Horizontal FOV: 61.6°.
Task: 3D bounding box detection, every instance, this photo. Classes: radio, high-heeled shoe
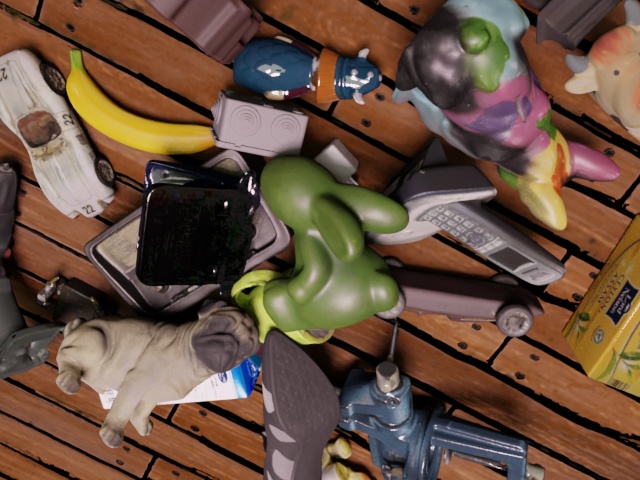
[{"bbox_3d":[-0.146,-0.004,0.636,0.230,0.073,0.131,-30,103,17],"label":"radio"},{"bbox_3d":[-0.046,0.224,0.646,0.145,0.086,0.248,-14,95,49],"label":"high-heeled shoe"}]

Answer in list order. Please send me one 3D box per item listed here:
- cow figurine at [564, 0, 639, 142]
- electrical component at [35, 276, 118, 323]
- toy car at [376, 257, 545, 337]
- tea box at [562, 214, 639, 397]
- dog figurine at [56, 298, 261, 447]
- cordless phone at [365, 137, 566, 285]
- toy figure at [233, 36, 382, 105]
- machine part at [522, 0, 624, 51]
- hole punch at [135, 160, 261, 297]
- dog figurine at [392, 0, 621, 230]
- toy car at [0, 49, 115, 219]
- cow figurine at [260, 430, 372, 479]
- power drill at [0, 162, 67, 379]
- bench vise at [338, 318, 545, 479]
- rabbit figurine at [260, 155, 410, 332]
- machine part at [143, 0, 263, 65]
[{"bbox_3d":[0.274,-0.141,0.465,0.127,0.195,0.085,43,121,-4],"label":"cow figurine"},{"bbox_3d":[-0.324,0.086,0.709,0.102,0.045,0.078,34,109,-4],"label":"electrical component"},{"bbox_3d":[0.147,0.067,0.613,0.202,0.089,0.053,9,110,3],"label":"toy car"},{"bbox_3d":[0.346,0.069,0.581,0.068,0.098,0.169,23,109,-1],"label":"tea box"},{"bbox_3d":[-0.181,0.109,0.608,0.190,0.121,0.172,-42,88,-2],"label":"dog figurine"},{"bbox_3d":[0.149,-0.005,0.562,0.184,0.089,0.146,34,154,-5],"label":"cordless phone"},{"bbox_3d":[-0.013,-0.177,0.566,0.155,0.058,0.064,9,117,0],"label":"toy figure"},{"bbox_3d":[0.203,-0.228,0.481,0.084,0.039,0.139,-46,54,18],"label":"machine part"},{"bbox_3d":[-0.132,-0.018,0.557,0.116,0.092,0.142,4,110,-27],"label":"hole punch"},{"bbox_3d":[0.182,-0.112,0.501,0.219,0.191,0.108,44,91,5],"label":"dog figurine"},{"bbox_3d":[-0.313,-0.119,0.628,0.074,0.056,0.201,-20,105,14],"label":"toy car"},{"bbox_3d":[-0.005,0.310,0.731,0.098,0.068,0.167,-37,97,24],"label":"cow figurine"},{"bbox_3d":[-0.394,0.050,0.658,0.207,0.086,0.232,49,116,12],"label":"power drill"},{"bbox_3d":[0.143,0.232,0.645,0.241,0.129,0.223,8,119,24],"label":"bench vise"},{"bbox_3d":[-0.001,-0.002,0.520,0.159,0.121,0.170,-1,119,52],"label":"rabbit figurine"},{"bbox_3d":[-0.132,-0.248,0.495,0.056,0.179,0.179,-42,99,15],"label":"machine part"}]
